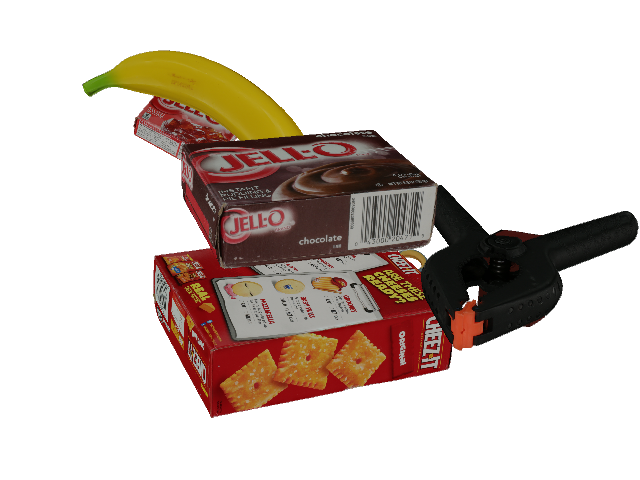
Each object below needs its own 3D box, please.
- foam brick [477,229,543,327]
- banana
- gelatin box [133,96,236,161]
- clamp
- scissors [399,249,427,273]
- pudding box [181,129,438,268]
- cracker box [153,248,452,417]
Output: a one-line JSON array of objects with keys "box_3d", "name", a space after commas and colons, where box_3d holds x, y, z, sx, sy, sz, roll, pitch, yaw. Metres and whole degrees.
[{"box_3d": [0.178, 0.034, 0.975, 0.053, 0.078, 0.051, 9, 15, 27], "name": "foam brick"}, {"box_3d": [-0.070, -0.087, 0.763, 0.198, 0.069, 0.037, 28, -9, 11], "name": "banana"}, {"box_3d": [-0.128, -0.115, 1.049, 0.089, 0.073, 0.030, 29, -39, 2], "name": "gelatin box"}, {"box_3d": [0.119, 0.012, 0.755, 0.165, 0.036, 0.209, 12, 29, 27], "name": "clamp"}, {"box_3d": [0.090, 0.050, 1.290, 0.201, 0.016, 0.096, -9, 40, -40], "name": "scissors"}, {"box_3d": [-0.009, -0.024, 0.550, 0.113, 0.039, 0.090, -4, 26, -18], "name": "pudding box"}, {"box_3d": [-0.018, 0.063, 0.906, 0.213, 0.072, 0.164, -7, 28, -23], "name": "cracker box"}]
